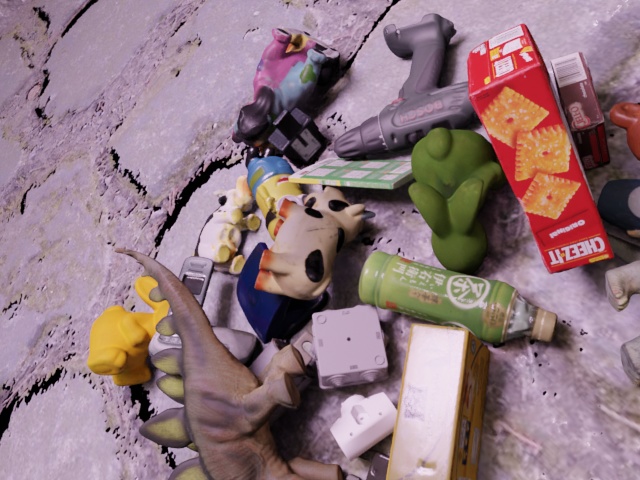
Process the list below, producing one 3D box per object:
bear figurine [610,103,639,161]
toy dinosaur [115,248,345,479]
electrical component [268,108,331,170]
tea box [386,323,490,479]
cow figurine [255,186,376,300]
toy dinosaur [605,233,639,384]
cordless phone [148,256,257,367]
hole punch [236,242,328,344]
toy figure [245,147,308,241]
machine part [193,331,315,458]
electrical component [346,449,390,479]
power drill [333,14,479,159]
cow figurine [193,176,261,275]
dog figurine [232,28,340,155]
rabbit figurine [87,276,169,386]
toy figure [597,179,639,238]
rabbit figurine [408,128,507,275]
[{"bbox_3d":[0.365,-0.081,0.494,0.120,0.132,0.196,11,56,-10],"label":"bear figurine"},{"bbox_3d":[-0.108,0.205,0.637,0.199,0.105,0.471,-22,82,7],"label":"toy dinosaur"},{"bbox_3d":[-0.043,-0.170,0.868,0.075,0.119,0.048,-51,50,4],"label":"electrical component"},{"bbox_3d":[0.132,0.186,0.582,0.068,0.098,0.169,-1,64,32],"label":"tea box"},{"bbox_3d":[-0.001,-0.002,0.726,0.127,0.085,0.195,21,46,-2],"label":"cow figurine"},{"bbox_3d":[0.377,0.109,0.457,0.192,0.131,0.405,-13,55,13],"label":"toy dinosaur"},{"bbox_3d":[-0.160,0.115,0.800,0.147,0.088,0.184,7,62,3],"label":"cordless phone"},{"bbox_3d":[-0.070,0.078,0.779,0.116,0.092,0.142,-46,54,9],"label":"hole punch"},{"bbox_3d":[-0.065,-0.070,0.852,0.082,0.089,0.180,-20,53,-17],"label":"toy figure"},{"bbox_3d":[-0.089,0.219,0.723,0.243,0.079,0.079,-49,50,3],"label":"machine part"},{"bbox_3d":[0.076,0.277,0.620,0.094,0.021,0.063,11,72,37],"label":"electrical component"},{"bbox_3d":[0.128,-0.231,0.814,0.232,0.085,0.207,-7,59,29],"label":"power drill"},{"bbox_3d":[-0.157,-0.028,0.906,0.098,0.068,0.167,-1,65,40],"label":"cow figurine"},{"bbox_3d":[-0.068,-0.248,0.936,0.108,0.191,0.219,34,115,4],"label":"dog figurine"},{"bbox_3d":[-0.270,0.146,0.877,0.173,0.121,0.162,-16,48,9],"label":"rabbit figurine"},{"bbox_3d":[0.376,-0.023,0.560,0.155,0.058,0.064,22,116,37],"label":"toy figure"},{"bbox_3d":[0.174,-0.044,0.657,0.121,0.159,0.170,-8,77,19],"label":"rabbit figurine"}]
